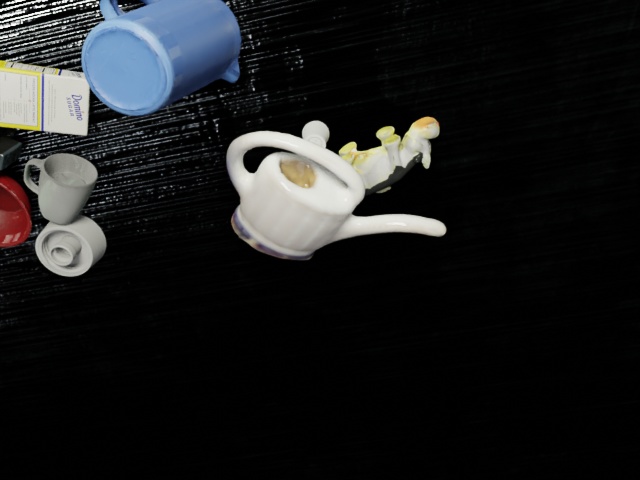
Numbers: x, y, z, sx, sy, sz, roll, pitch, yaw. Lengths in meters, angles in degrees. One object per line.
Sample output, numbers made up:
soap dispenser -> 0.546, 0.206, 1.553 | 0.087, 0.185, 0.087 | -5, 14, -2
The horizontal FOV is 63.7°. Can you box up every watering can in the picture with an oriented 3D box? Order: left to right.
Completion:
watering can -> 0.002, -0.041, 0.812 | 0.346, 0.106, 0.220 | 28, 137, -12
